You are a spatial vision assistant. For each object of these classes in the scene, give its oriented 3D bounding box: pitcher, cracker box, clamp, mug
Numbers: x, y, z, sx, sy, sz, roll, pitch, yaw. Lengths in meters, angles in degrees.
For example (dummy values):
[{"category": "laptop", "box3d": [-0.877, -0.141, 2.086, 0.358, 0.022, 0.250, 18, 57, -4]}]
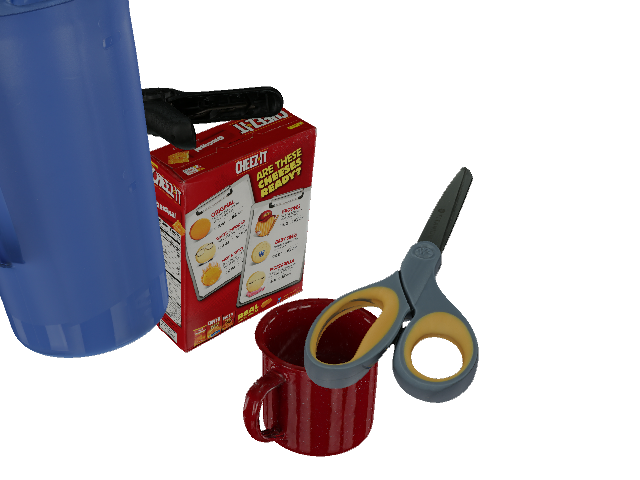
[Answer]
[{"category": "pitcher", "box3d": [-0.175, -0.046, 0.671, 0.149, 0.243, 0.145, -10, 28, -7]}, {"category": "cracker box", "box3d": [-0.092, -0.013, 1.082, 0.163, 0.214, 0.072, -27, 47, -34]}, {"category": "clamp", "box3d": [-0.118, -0.107, 0.879, 0.172, 0.039, 0.120, 16, 24, 42]}, {"category": "mug", "box3d": [-0.009, 0.104, 0.760, 0.093, 0.081, 0.117, 24, 36, 34]}]

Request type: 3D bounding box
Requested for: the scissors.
[{"category": "scissors", "box3d": [0.069, 0.022, 0.584, 0.096, 0.016, 0.201, 24, 45, 28]}]
